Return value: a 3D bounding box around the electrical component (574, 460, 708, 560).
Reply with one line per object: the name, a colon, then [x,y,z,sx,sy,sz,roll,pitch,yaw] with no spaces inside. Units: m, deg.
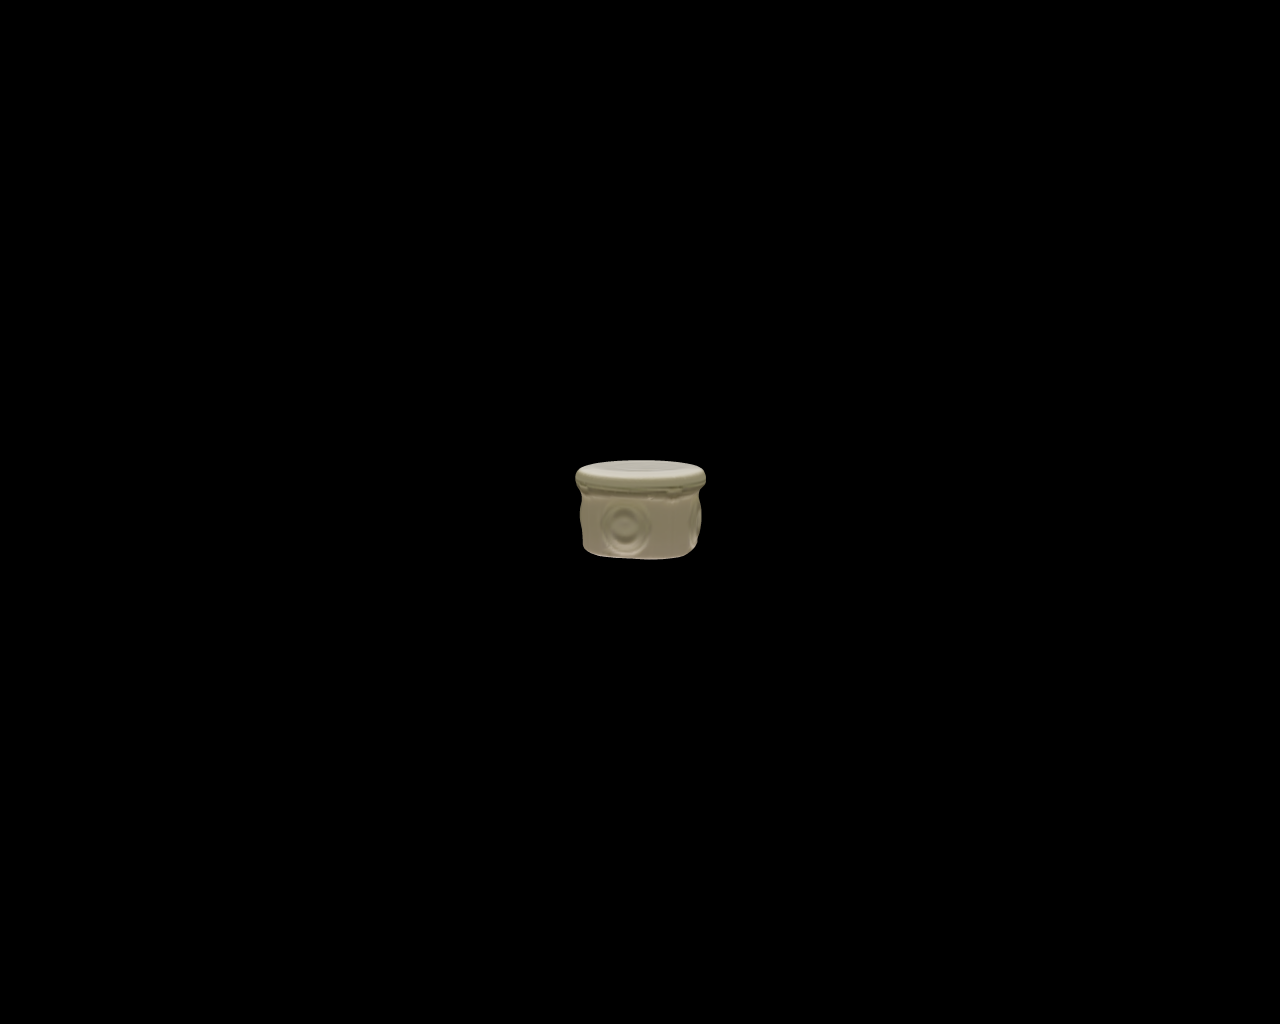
electrical component: [0.001,-0.003,0.650,0.080,0.051,0.080,0,10,0]
